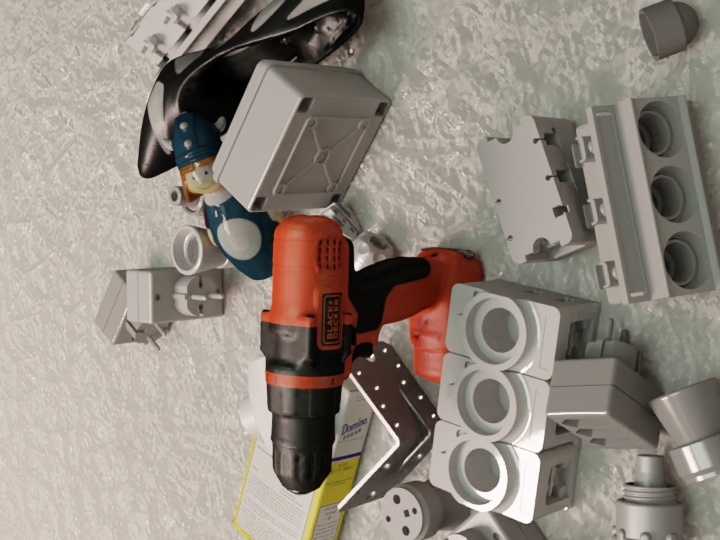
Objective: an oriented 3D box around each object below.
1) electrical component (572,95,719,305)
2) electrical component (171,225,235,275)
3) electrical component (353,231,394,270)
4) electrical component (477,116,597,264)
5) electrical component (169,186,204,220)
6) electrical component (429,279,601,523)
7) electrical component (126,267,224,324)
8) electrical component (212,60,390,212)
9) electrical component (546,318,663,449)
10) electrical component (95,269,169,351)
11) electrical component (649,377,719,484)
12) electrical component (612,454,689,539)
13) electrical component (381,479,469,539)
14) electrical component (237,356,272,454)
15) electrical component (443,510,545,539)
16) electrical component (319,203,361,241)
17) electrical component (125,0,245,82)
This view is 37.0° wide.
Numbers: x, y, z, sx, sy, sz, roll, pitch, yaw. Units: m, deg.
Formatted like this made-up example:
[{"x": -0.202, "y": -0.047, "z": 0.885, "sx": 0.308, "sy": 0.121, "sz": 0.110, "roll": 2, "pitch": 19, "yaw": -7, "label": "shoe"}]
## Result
[{"x": 0.178, "y": -0.041, "z": 0.675, "sx": 0.063, "sy": 0.079, "sz": 0.121, "roll": -20, "pitch": 79, "yaw": 64, "label": "electrical component"}, {"x": -0.130, "y": -0.019, "z": 0.960, "sx": 0.044, "sy": 0.065, "sz": 0.044, "roll": 3, "pitch": 94, "yaw": 43, "label": "electrical component"}, {"x": 0.000, "y": 0.000, "z": 0.863, "sx": 0.035, "sy": 0.035, "sz": 0.061, "roll": 53, "pitch": 128, "yaw": 26, "label": "electrical component"}, {"x": 0.126, "y": -0.054, "z": 0.729, "sx": 0.050, "sy": 0.056, "sz": 0.089, "roll": -26, "pitch": 75, "yaw": 41, "label": "electrical component"}, {"x": -0.143, "y": -0.067, "z": 0.971, "sx": 0.043, "sy": 0.062, "sz": 0.043, "roll": 4, "pitch": 95, "yaw": 43, "label": "electrical component"}, {"x": 0.105, "y": 0.089, "z": 0.754, "sx": 0.089, "sy": 0.062, "sz": 0.150, "roll": 14, "pitch": 102, "yaw": 41, "label": "electrical component"}, {"x": -0.156, "y": 0.022, "z": 0.974, "sx": 0.076, "sy": 0.083, "sz": 0.047, "roll": 4, "pitch": 95, "yaw": 42, "label": "electrical component"}, {"x": -0.046, "y": -0.104, "z": 0.849, "sx": 0.056, "sy": 0.109, "sz": 0.108, "roll": 44, "pitch": 120, "yaw": 28, "label": "electrical component"}, {"x": 0.163, "y": 0.070, "z": 0.703, "sx": 0.047, "sy": 0.066, "sz": 0.076, "roll": -8, "pitch": 58, "yaw": 43, "label": "electrical component"}, {"x": -0.213, "y": 0.047, "z": 1.054, "sx": 0.077, "sy": 0.047, "sz": 0.065, "roll": 45, "pitch": 121, "yaw": 31, "label": "electrical component"}, {"x": 0.211, "y": 0.100, "z": 0.669, "sx": 0.045, "sy": 0.045, "sz": 0.055, "roll": -31, "pitch": 73, "yaw": 39, "label": "electrical component"}, {"x": 0.188, "y": 0.151, "z": 0.696, "sx": 0.048, "sy": 0.048, "sz": 0.062, "roll": -3, "pitch": 84, "yaw": 43, "label": "electrical component"}, {"x": 0.049, "y": 0.181, "z": 0.816, "sx": 0.045, "sy": 0.055, "sz": 0.045, "roll": 2, "pitch": 92, "yaw": 43, "label": "electrical component"}, {"x": -0.070, "y": 0.112, "z": 0.870, "sx": 0.079, "sy": 0.044, "sz": 0.077, "roll": -27, "pitch": 74, "yaw": 38, "label": "electrical component"}, {"x": 0.083, "y": 0.204, "z": 0.772, "sx": 0.065, "sy": 0.077, "sz": 0.047, "roll": -50, "pitch": 61, "yaw": 33, "label": "electrical component"}, {"x": -0.027, "y": -0.029, "z": 0.884, "sx": 0.046, "sy": 0.040, "sz": 0.040, "roll": -35, "pitch": 69, "yaw": 32, "label": "electrical component"}, {"x": -0.153, "y": -0.234, "z": 0.960, "sx": 0.121, "sy": 0.063, "sz": 0.078, "roll": -40, "pitch": 26, "yaw": 37, "label": "electrical component"}]
